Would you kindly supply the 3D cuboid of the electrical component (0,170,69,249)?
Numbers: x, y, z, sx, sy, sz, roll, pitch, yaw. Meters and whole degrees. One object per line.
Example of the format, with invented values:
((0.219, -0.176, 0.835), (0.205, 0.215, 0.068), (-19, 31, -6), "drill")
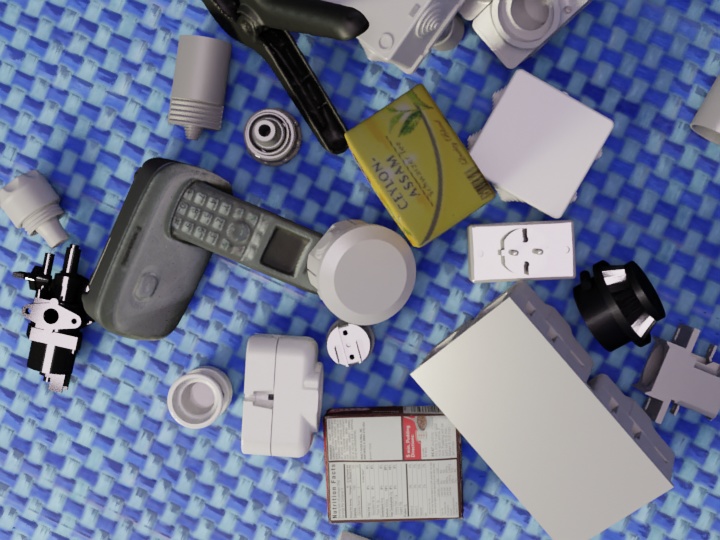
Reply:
((-0.264, -0.047, 0.884), (0.043, 0.043, 0.062), (-36, 91, 3), "electrical component")

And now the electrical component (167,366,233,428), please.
((-0.129, 0.103, 0.877), (0.045, 0.055, 0.045), (0, 92, 2), "electrical component")

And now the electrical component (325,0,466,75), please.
((0.024, -0.209, 0.805), (0.100, 0.048, 0.099), (42, 107, 19), "electrical component")

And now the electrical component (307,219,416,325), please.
((0.000, 0.000, 0.859), (0.080, 0.051, 0.080), (-5, 105, -19), "electrical component")

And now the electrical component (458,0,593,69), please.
((0.106, -0.243, 0.833), (0.150, 0.062, 0.089), (49, 128, 0), "electrical component")

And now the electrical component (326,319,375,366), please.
((-0.008, 0.059, 0.876), (0.040, 0.046, 0.040), (0, 92, 2), "electrical component")

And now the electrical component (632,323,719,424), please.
((0.262, 0.088, 0.868), (0.064, 0.042, 0.081), (22, 93, 0), "electrical component")

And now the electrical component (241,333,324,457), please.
((-0.062, 0.102, 0.875), (0.059, 0.054, 0.095), (4, 92, 2), "electrical component")

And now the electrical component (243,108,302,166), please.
((-0.073, -0.109, 0.864), (0.048, 0.062, 0.048), (0, 92, 2), "electrical component")

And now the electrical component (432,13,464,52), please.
((0.057, -0.196, 0.854), (0.044, 0.065, 0.044), (0, 91, 24), "electrical component")

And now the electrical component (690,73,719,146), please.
((0.303, -0.141, 0.858), (0.043, 0.043, 0.081), (29, 92, 1), "electrical component")

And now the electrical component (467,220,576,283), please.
((0.129, -0.015, 0.853), (0.083, 0.076, 0.047), (-3, 92, 2), "electrical component")

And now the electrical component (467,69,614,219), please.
((0.141, -0.099, 0.863), (0.100, 0.048, 0.099), (30, 93, 1), "electrical component")

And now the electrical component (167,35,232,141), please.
((-0.131, -0.146, 0.875), (0.043, 0.043, 0.081), (9, 92, 2), "electrical component")

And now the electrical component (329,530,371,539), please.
((0.009, 0.243, 0.884), (0.078, 0.040, 0.040), (19, 93, 1), "electrical component")

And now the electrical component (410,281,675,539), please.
((0.146, 0.112, 0.846), (0.105, 0.060, 0.186), (-41, 90, 26), "electrical component")
